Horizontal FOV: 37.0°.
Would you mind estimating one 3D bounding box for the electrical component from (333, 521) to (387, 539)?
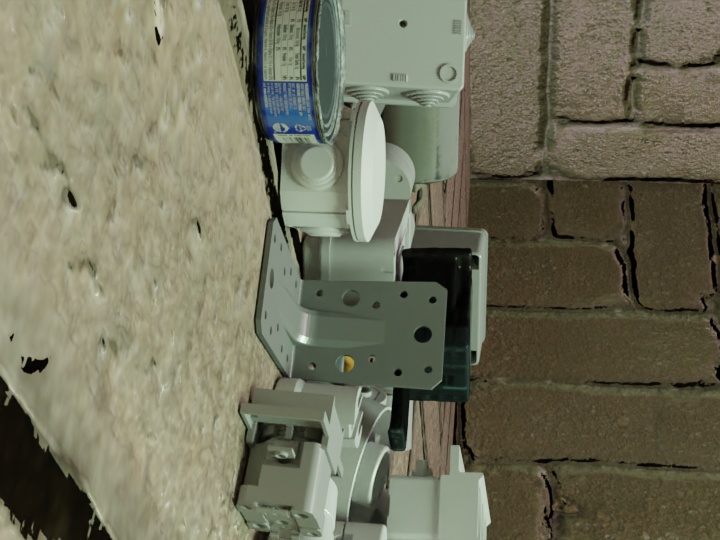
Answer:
[{"bbox_3d":[-0.016,0.199,0.645,0.053,0.059,0.095,-73,164,-62],"label":"electrical component"}]

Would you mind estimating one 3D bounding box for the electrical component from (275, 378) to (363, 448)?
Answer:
[{"bbox_3d":[-0.023,0.081,0.603,0.040,0.046,0.040,2,90,-82],"label":"electrical component"}]

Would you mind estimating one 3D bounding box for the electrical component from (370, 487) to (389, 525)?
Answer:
[{"bbox_3d":[-0.005,0.197,0.744,0.095,0.054,0.059,-78,168,-50],"label":"electrical component"}]

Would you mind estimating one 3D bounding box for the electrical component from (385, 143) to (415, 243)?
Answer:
[{"bbox_3d":[0.013,-0.021,0.824,0.073,0.052,0.138,-72,162,-63],"label":"electrical component"}]

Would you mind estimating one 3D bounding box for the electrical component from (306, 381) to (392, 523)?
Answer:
[{"bbox_3d":[-0.016,0.124,0.695,0.099,0.064,0.099,13,90,-74],"label":"electrical component"}]

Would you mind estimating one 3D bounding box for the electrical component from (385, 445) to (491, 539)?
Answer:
[{"bbox_3d":[0.053,0.172,0.715,0.121,0.063,0.078,72,20,-62],"label":"electrical component"}]

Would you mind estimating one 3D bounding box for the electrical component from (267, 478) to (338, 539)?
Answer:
[{"bbox_3d":[-0.031,0.142,0.588,0.065,0.044,0.044,-85,173,-55],"label":"electrical component"}]

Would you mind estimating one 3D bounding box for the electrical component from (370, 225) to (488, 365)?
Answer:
[{"bbox_3d":[0.052,0.020,0.913,0.056,0.109,0.108,-67,158,-62],"label":"electrical component"}]

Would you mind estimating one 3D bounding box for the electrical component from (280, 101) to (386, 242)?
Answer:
[{"bbox_3d":[-0.014,-0.057,0.616,0.080,0.051,0.080,2,90,-82],"label":"electrical component"}]

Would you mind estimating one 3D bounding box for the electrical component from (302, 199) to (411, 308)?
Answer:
[{"bbox_3d":[0.000,0.000,0.714,0.113,0.057,0.078,-66,157,-70],"label":"electrical component"}]

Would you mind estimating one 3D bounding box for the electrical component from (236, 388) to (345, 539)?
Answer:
[{"bbox_3d":[-0.035,0.099,0.542,0.081,0.042,0.063,78,18,-58],"label":"electrical component"}]

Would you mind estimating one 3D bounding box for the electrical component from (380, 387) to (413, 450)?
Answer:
[{"bbox_3d":[0.028,0.125,1.005,0.043,0.043,0.081,14,78,-82],"label":"electrical component"}]

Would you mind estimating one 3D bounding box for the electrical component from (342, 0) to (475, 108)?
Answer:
[{"bbox_3d":[0.026,-0.158,0.715,0.048,0.100,0.099,154,-61,-84],"label":"electrical component"}]

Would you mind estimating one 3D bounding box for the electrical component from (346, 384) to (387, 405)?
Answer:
[{"bbox_3d":[-0.001,0.114,0.762,0.044,0.044,0.065,-67,164,-69],"label":"electrical component"}]
